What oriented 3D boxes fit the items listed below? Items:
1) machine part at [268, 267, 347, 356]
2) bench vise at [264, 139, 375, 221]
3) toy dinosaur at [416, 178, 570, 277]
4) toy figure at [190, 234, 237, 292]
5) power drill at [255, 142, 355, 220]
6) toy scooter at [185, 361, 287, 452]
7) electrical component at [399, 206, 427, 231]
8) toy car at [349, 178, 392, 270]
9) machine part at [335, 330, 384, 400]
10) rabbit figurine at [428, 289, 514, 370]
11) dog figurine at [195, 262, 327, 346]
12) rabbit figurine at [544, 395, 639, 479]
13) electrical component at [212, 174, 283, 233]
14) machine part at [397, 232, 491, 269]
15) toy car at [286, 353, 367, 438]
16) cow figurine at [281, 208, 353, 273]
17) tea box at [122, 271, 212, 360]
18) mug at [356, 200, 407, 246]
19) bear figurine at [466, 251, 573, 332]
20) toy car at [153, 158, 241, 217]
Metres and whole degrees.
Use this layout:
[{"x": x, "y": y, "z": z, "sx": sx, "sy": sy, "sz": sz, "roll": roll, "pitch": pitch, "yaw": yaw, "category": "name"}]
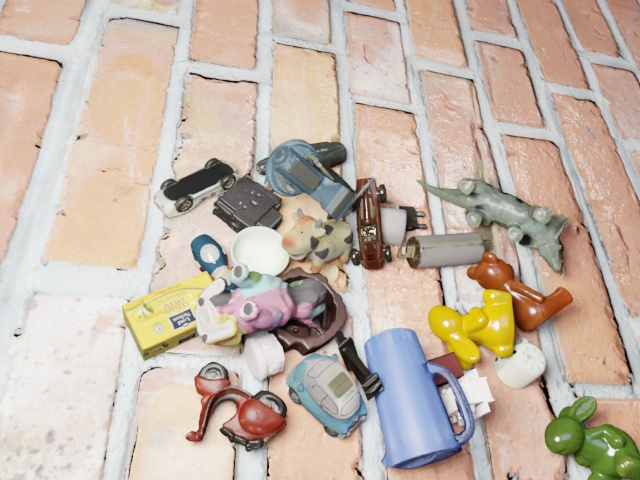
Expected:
[{"x": -0.038, "y": 0.143, "z": 1.080, "sx": 0.179, "sy": 0.056, "sz": 0.179, "roll": 8, "pitch": 57, "yaw": -13, "category": "machine part"}, {"x": -0.032, "y": -0.134, "z": 1.120, "sx": 0.223, "sy": 0.128, "sz": 0.241, "roll": 21, "pitch": 10, "yaw": -37, "category": "bench vise"}, {"x": 0.442, "y": -0.071, "z": 1.319, "sx": 0.405, "sy": 0.131, "sz": 0.192, "roll": 33, "pitch": 13, "yaw": 20, "category": "toy dinosaur"}, {"x": -0.208, "y": 0.060, "z": 1.084, "sx": 0.064, "sy": 0.057, "sz": 0.154, "roll": -39, "pitch": 73, "yaw": 9, "category": "toy figure"}, {"x": -0.009, "y": -0.137, "z": 1.259, "sx": 0.232, "sy": 0.086, "sz": 0.207, "roll": -25, "pitch": 61, "yaw": -30, "category": "power drill"}, {"x": -0.155, "y": 0.307, "z": 0.932, "sx": 0.184, "sy": 0.075, "sz": 0.135, "roll": 28, "pitch": 55, "yaw": 5, "category": "toy scooter"}, {"x": 0.210, "y": -0.051, "z": 1.295, "sx": 0.094, "sy": 0.021, "sz": 0.063, "roll": 5, "pitch": 58, "yaw": -14, "category": "electrical component"}, {"x": 0.107, "y": -0.033, "z": 1.173, "sx": 0.089, "sy": 0.053, "sz": 0.202, "roll": -3, "pitch": 97, "yaw": 13, "category": "toy car"}, {"x": 0.068, "y": 0.233, "z": 1.008, "sx": 0.039, "sy": 0.084, "sz": 0.139, "roll": -22, "pitch": 38, "yaw": -16, "category": "machine part"}, {"x": 0.315, "y": 0.190, "z": 1.139, "sx": 0.173, "sy": 0.121, "sz": 0.162, "roll": 7, "pitch": 66, "yaw": 5, "category": "rabbit figurine"}, {"x": -0.093, "y": 0.126, "z": 0.983, "sx": 0.219, "sy": 0.191, "sz": 0.108, "roll": 18, "pitch": 43, "yaw": -50, "category": "dog figurine"}, {"x": 0.524, "y": 0.387, "z": 1.053, "sx": 0.170, "sy": 0.121, "sz": 0.159, "roll": 22, "pitch": 49, "yaw": -6, "category": "rabbit figurine"}, {"x": -0.150, "y": -0.066, "z": 1.178, "sx": 0.134, "sy": 0.058, "sz": 0.115, "roll": 35, "pitch": 58, "yaw": 8, "category": "electrical component"}, {"x": 0.288, "y": 0.024, "z": 1.238, "sx": 0.243, "sy": 0.079, "sz": 0.079, "roll": -5, "pitch": 60, "yaw": -19, "category": "machine part"}, {"x": 0.019, "y": 0.276, "z": 0.986, "sx": 0.109, "sy": 0.102, "sz": 0.162, "roll": -33, "pitch": 71, "yaw": -29, "category": "toy car"}, {"x": -0.002, "y": -0.003, "z": 1.099, "sx": 0.086, "sy": 0.127, "sz": 0.195, "roll": 30, "pitch": 25, "yaw": 32, "category": "cow figurine"}, {"x": -0.270, "y": 0.140, "z": 1.006, "sx": 0.170, "sy": 0.068, "sz": 0.098, "roll": -24, "pitch": 68, "yaw": -29, "category": "tea box"}, {"x": 0.140, "y": -0.046, "z": 1.236, "sx": 0.107, "sy": 0.080, "sz": 0.109, "roll": 6, "pitch": 69, "yaw": -1, "category": "mug"}, {"x": 0.440, "y": 0.106, "z": 1.211, "sx": 0.132, "sy": 0.120, "sz": 0.196, "roll": -21, "pitch": 62, "yaw": -30, "category": "bear figurine"}, {"x": -0.267, "y": -0.117, "z": 1.177, "sx": 0.202, "sy": 0.056, "sz": 0.074, "roll": -33, "pitch": 67, "yaw": -32, "category": "toy car"}]
